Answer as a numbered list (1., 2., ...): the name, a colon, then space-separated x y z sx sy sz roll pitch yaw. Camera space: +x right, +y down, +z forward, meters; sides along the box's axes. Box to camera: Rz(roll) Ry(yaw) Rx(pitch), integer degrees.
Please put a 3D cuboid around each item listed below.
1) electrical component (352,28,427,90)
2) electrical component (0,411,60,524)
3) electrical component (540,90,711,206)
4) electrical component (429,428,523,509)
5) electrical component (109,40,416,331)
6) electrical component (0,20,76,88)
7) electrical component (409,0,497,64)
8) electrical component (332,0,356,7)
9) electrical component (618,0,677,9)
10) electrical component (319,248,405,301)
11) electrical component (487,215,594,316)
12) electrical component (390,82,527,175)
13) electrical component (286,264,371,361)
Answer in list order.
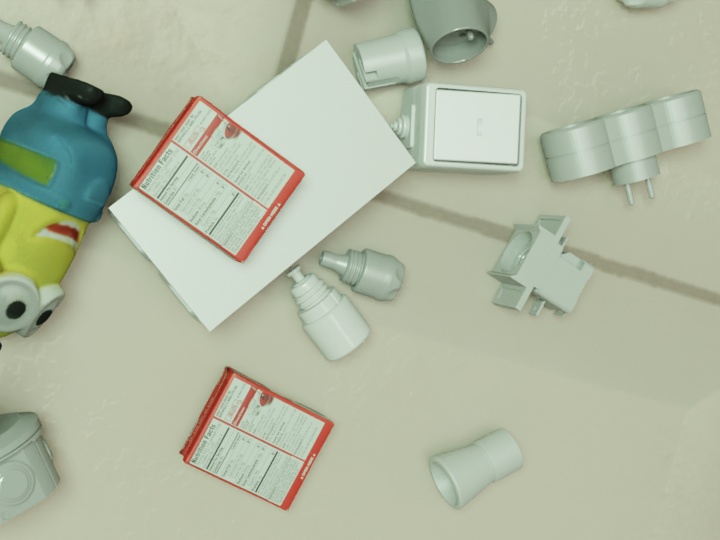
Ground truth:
1. electrical component: 0.021 -0.153 0.790 0.046 0.040 0.040 -14 97 -10
2. electrical component: -0.241 0.131 0.705 0.080 0.080 0.051 -24 105 -14
3. electrical component: 0.213 -0.088 0.842 0.138 0.052 0.073 -18 97 -15
4. electrical component: 0.092 0.149 0.825 0.065 0.044 0.044 -24 99 -19
5. electrical component: -0.070 -0.059 0.755 0.186 0.060 0.105 -40 103 -11
6. electrical component: -0.223 -0.149 0.719 0.061 0.035 0.035 34 83 -13
7. electrical component: 0.075 -0.190 0.795 0.079 0.043 0.077 19 53 -50
8. electrical component: -0.007 -0.228 0.757 0.051 0.080 0.080 41 81 -20
9. electrical component: 0.236 -0.228 0.847 0.062 0.043 0.043 -4 94 -17
10. electrical component: 0.000 0.000 0.793 0.061 0.035 0.035 18 88 -14
11. electrical component: 0.142 0.000 0.832 0.064 0.042 0.081 32 84 -19
12. electrical component: 0.071 -0.104 0.795 0.096 0.061 0.061 2 92 -17
13. electrical component: -0.026 0.030 0.784 0.040 0.040 0.078 -39 102 -11
